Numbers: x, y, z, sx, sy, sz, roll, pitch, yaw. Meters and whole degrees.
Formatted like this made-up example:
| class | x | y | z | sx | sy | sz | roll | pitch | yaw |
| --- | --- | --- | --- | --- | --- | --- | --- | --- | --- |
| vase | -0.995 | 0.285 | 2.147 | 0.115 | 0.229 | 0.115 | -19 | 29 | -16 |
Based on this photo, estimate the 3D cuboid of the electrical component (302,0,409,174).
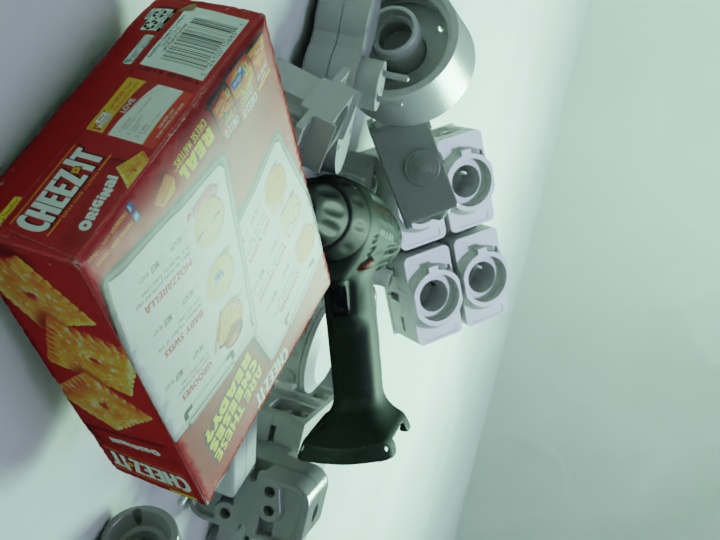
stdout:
| class | x | y | z | sx | sy | sz | roll | pitch | yaw |
| --- | --- | --- | --- | --- | --- | --- | --- | --- | --- |
| electrical component | -0.002 | -0.137 | 0.779 | 0.052 | 0.074 | 0.138 | 42 | 61 | -82 |

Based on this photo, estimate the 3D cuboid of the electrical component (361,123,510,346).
| class | x | y | z | sx | sy | sz | roll | pitch | yaw |
| --- | --- | --- | --- | --- | --- | --- | --- | --- | --- |
| electrical component | 0.075 | -0.034 | 1.025 | 0.105 | 0.060 | 0.186 | -20 | 111 | -23 |

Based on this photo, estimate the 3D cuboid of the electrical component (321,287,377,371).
| class | x | y | z | sx | sy | sz | roll | pitch | yaw |
| --- | --- | --- | --- | --- | --- | --- | --- | --- | --- |
| electrical component | -0.020 | 0.045 | 0.987 | 0.096 | 0.062 | 0.061 | 89 | 22 | -52 |

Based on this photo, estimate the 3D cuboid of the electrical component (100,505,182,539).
| class | x | y | z | sx | sy | sz | roll | pitch | yaw |
| --- | --- | --- | --- | --- | --- | --- | --- | --- | --- |
| electrical component | -0.140 | 0.186 | 0.696 | 0.055 | 0.055 | 0.047 | -60 | 158 | -44 |

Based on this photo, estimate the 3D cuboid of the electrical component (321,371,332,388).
| class | x | y | z | sx | sy | sz | roll | pitch | yaw |
| --- | --- | --- | --- | --- | --- | --- | --- | --- | --- |
| electrical component | -0.037 | 0.135 | 1.036 | 0.053 | 0.059 | 0.095 | -58 | 160 | -47 |

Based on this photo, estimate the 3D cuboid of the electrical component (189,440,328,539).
| class | x | y | z | sx | sy | sz | roll | pitch | yaw |
| --- | --- | --- | --- | --- | --- | --- | --- | --- | --- |
| electrical component | -0.077 | 0.171 | 0.840 | 0.059 | 0.095 | 0.053 | -33 | 138 | -70 |

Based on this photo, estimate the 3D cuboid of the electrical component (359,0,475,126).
| class | x | y | z | sx | sy | sz | roll | pitch | yaw |
| --- | --- | --- | --- | --- | --- | --- | --- | --- | --- |
| electrical component | 0.032 | -0.173 | 0.837 | 0.060 | 0.108 | 0.108 | 44 | 64 | -68 |

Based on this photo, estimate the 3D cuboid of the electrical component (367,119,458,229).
| class | x | y | z | sx | sy | sz | roll | pitch | yaw |
| --- | --- | --- | --- | --- | --- | --- | --- | --- | --- |
| electrical component | 0.044 | -0.090 | 0.907 | 0.099 | 0.048 | 0.099 | -94 | 163 | -77 |

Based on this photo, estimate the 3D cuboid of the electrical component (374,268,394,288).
| class | x | y | z | sx | sy | sz | roll | pitch | yaw |
| --- | --- | --- | --- | --- | --- | --- | --- | --- | --- |
| electrical component | 0.000 | 0.000 | 1.011 | 0.048 | 0.062 | 0.048 | 17 | 90 | -77 |

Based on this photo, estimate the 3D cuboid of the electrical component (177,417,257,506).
| class | x | y | z | sx | sy | sz | roll | pitch | yaw |
| --- | --- | --- | --- | --- | --- | --- | --- | --- | --- |
| electrical component | -0.110 | 0.133 | 0.763 | 0.076 | 0.047 | 0.065 | -57 | 160 | -49 |

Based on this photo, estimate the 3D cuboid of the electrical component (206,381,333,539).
| class | x | y | z | sx | sy | sz | roll | pitch | yaw |
| --- | --- | --- | --- | --- | --- | --- | --- | --- | --- |
| electrical component | -0.079 | 0.195 | 0.937 | 0.105 | 0.060 | 0.186 | -28 | 134 | -71 |

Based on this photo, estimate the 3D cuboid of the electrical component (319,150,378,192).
| class | x | y | z | sx | sy | sz | roll | pitch | yaw |
| --- | --- | --- | --- | --- | --- | --- | --- | --- | --- |
| electrical component | -0.012 | -0.064 | 0.928 | 0.064 | 0.042 | 0.081 | -35 | 141 | -75 |

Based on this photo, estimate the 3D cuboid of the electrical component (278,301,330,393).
| class | x | y | z | sx | sy | sz | roll | pitch | yaw |
| --- | --- | --- | --- | --- | --- | --- | --- | --- | --- |
| electrical component | -0.050 | 0.059 | 0.907 | 0.080 | 0.051 | 0.080 | 17 | 90 | -77 |

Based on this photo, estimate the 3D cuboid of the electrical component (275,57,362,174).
| class | x | y | z | sx | sy | sz | roll | pitch | yaw |
| --- | --- | --- | --- | --- | --- | --- | --- | --- | --- |
| electrical component | -0.041 | -0.104 | 0.708 | 0.081 | 0.064 | 0.042 | -59 | 175 | -47 |
